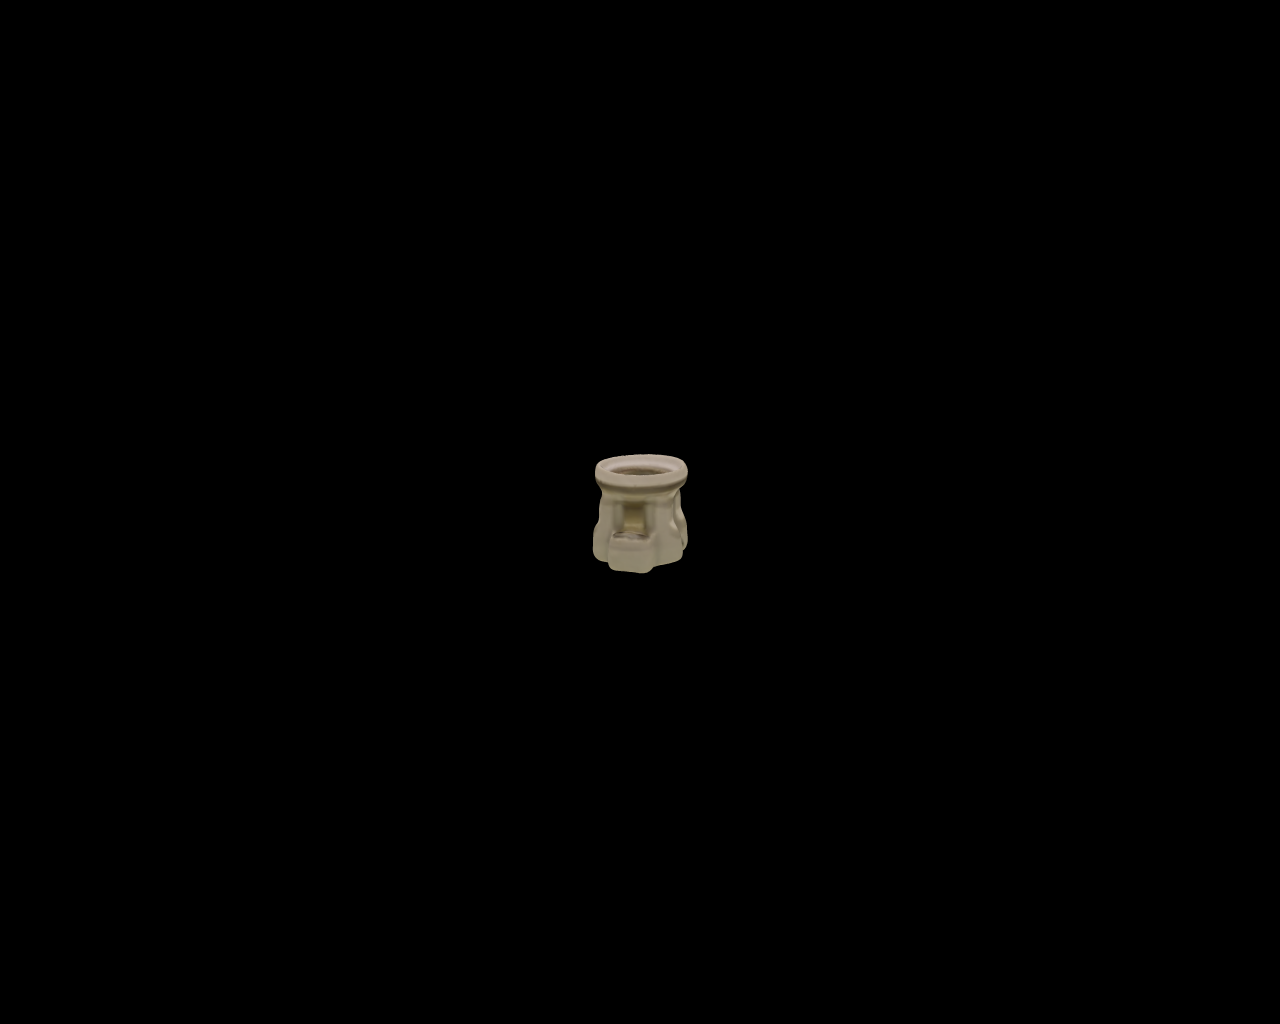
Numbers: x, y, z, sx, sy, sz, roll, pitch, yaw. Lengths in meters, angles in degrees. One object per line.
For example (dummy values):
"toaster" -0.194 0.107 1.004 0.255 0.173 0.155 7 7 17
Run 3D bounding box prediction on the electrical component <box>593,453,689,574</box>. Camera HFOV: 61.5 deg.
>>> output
"electrical component" 0.001 -0.003 0.650 0.058 0.056 0.078 3 16 11
